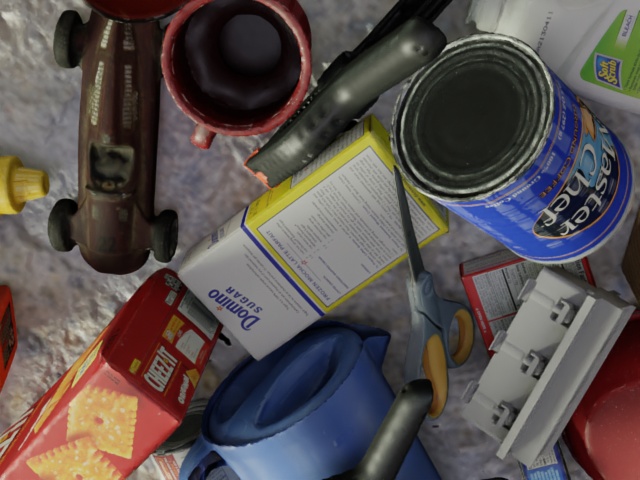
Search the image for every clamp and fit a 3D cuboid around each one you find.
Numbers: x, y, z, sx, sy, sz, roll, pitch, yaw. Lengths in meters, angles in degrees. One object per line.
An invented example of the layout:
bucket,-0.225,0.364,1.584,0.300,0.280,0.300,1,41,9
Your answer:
clamp,0.044,0.179,0.702,0.171,0.039,0.120,-43,108,12
clamp,0.021,-0.096,0.664,0.036,0.164,0.210,42,119,-10

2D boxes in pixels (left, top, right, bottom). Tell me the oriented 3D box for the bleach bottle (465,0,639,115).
bleach bottle,0.219,-0.128,0.675,0.251,0.068,0.103,15,113,1

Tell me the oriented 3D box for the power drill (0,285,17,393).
power drill,-0.317,0.081,0.750,0.187,0.184,0.057,-2,112,-5

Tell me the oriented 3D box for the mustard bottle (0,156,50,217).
mustard bottle,-0.287,-0.036,0.755,0.191,0.058,0.096,-2,113,6

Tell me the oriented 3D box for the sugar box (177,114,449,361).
sugar box,-0.005,0.001,0.755,0.176,0.048,0.093,-34,109,20

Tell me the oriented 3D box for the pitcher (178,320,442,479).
pitcher,0.020,0.195,0.789,0.149,0.144,0.242,-18,114,33

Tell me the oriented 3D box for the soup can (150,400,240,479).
soup can,-0.086,0.184,0.826,0.068,0.068,0.102,-19,110,12

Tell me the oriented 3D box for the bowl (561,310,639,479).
bowl,0.239,0.133,0.754,0.162,0.055,0.162,9,110,25

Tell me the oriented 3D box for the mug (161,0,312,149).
mug,-0.053,-0.112,0.691,0.093,0.081,0.117,23,112,-5

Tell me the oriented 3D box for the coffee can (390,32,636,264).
coffee can,0.122,-0.051,0.656,0.103,0.103,0.140,-39,146,18

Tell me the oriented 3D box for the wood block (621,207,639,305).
wood block,0.321,0.015,0.710,0.206,0.090,0.091,10,113,0

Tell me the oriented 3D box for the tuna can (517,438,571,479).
tuna can,0.167,0.172,0.791,0.034,0.086,0.086,-16,111,9

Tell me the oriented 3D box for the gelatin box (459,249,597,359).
gelatin box,0.154,0.040,0.767,0.089,0.030,0.073,-19,108,12

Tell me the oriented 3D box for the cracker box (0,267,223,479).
cracker box,-0.170,0.134,0.760,0.072,0.164,0.214,42,109,-10

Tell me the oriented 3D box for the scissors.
scissors,0.079,0.030,0.736,0.016,0.096,0.202,11,118,32
